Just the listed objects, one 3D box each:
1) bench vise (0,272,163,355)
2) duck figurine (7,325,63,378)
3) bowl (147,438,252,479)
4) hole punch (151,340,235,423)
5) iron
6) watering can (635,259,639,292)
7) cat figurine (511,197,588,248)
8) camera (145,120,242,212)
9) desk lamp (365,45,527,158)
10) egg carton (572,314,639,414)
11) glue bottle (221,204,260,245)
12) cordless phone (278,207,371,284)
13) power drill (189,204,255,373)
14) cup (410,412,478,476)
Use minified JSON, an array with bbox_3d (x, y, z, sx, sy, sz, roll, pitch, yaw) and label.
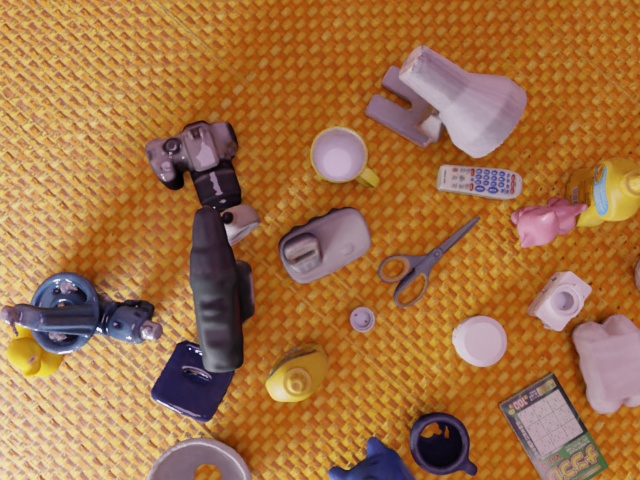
[{"bbox_3d":[-0.343,0.103,0.835,0.207,0.219,0.121,-6,86,-2],"label":"bench vise"},{"bbox_3d":[-0.455,0.167,0.895,0.077,0.086,0.104,-18,87,-3],"label":"duck figurine"},{"bbox_3d":[-0.182,0.386,0.893,0.167,0.074,0.167,0,86,-2],"label":"bowl"},{"bbox_3d":[-0.196,0.218,0.896,0.108,0.091,0.101,24,86,0],"label":"hole punch"},{"bbox_3d":[0.126,0.438,0.865,0.118,0.141,0.258,-37,88,-3],"label":"iron"},{"bbox_3d":[0.591,0.054,0.878,0.173,0.194,0.101,-14,86,-2],"label":"watering can"},{"bbox_3d":[0.364,-0.030,0.916,0.128,0.117,0.067,-20,87,-3],"label":"cat figurine"},{"bbox_3d":[-0.190,-0.110,0.913,0.143,0.100,0.137,-19,87,-3],"label":"camera"},{"bbox_3d":[0.184,-0.209,0.874,0.203,0.213,0.118,29,86,1],"label":"desk lamp"},{"bbox_3d":[0.472,0.200,0.927,0.107,0.069,0.150,-14,87,-2],"label":"egg carton"},{"bbox_3d":[-0.133,-0.026,0.873,0.078,0.173,0.037,-41,88,-4],"label":"glue bottle"},{"bbox_3d":[0.008,0.003,0.869,0.147,0.185,0.094,-29,87,-3],"label":"cordless phone"},{"bbox_3d":[-0.146,0.073,0.849,0.075,0.208,0.230,-6,86,-2],"label":"power drill"},{"bbox_3d":[0.190,0.317,0.899,0.118,0.095,0.092,38,86,1],"label":"cup"}]
